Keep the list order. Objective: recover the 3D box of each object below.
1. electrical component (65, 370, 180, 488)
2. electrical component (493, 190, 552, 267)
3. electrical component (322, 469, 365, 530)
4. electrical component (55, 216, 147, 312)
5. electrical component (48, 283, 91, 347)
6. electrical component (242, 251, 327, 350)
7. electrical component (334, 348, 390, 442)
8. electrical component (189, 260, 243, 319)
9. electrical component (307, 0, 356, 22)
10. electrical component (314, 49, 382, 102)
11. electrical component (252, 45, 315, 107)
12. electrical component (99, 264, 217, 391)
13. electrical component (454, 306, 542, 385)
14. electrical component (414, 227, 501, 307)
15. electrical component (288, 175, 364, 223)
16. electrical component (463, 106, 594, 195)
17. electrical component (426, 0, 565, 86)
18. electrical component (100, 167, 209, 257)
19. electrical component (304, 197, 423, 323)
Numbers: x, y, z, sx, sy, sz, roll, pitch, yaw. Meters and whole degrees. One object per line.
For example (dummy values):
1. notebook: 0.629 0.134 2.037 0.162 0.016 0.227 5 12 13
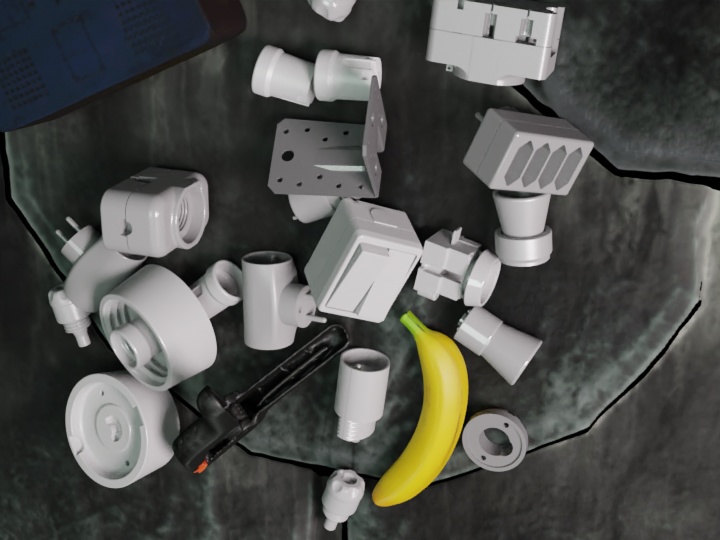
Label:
1. electrical component: -0.219 0.145 1.017 0.108 0.060 0.108 5 100 33
2. electrical component: 0.126 -0.035 0.835 0.045 0.045 0.055 2 112 19
3. electrical component: -0.019 0.215 0.992 0.035 0.035 0.061 25 119 9
4. electrical component: -0.244 -0.014 0.979 0.079 0.043 0.077 46 118 0
5. electrical component: -0.270 0.043 1.016 0.035 0.035 0.061 -7 110 22
6. electrical component: -0.064 0.028 0.924 0.079 0.043 0.077 9 109 26
7. electrical component: 0.000 0.114 0.940 0.043 0.043 0.081 14 114 15
8. electrical component: -0.128 0.019 0.952 0.046 0.040 0.040 -34 96 33
9. electrical component: -0.013 -0.222 0.818 0.035 0.035 0.061 36 115 3
10. electrical component: -0.009 -0.151 0.843 0.046 0.040 0.040 7 113 12
11. electrical component: -0.058 -0.154 0.859 0.046 0.040 0.040 19 116 7
12. electrical component: -0.185 0.056 0.951 0.108 0.060 0.108 29 137 32
13. electrical component: 0.110 0.058 0.880 0.065 0.044 0.044 35 118 10
14. electrical component: 0.080 0.000 0.866 0.055 0.048 0.066 22 116 19
15. electrical component: -0.023 -0.065 0.880 0.078 0.040 0.040 -14 105 24
16. electrical component: 0.115 -0.097 0.804 0.075 0.083 0.047 50 126 40
17. electrical component: 0.098 -0.169 0.789 0.089 0.050 0.055 13 114 15
18. electrical component: -0.168 -0.049 0.908 0.059 0.095 0.053 8 113 17
19. electrical component: 0.000 0.000 0.871 0.062 0.061 0.096 13 123 -27
